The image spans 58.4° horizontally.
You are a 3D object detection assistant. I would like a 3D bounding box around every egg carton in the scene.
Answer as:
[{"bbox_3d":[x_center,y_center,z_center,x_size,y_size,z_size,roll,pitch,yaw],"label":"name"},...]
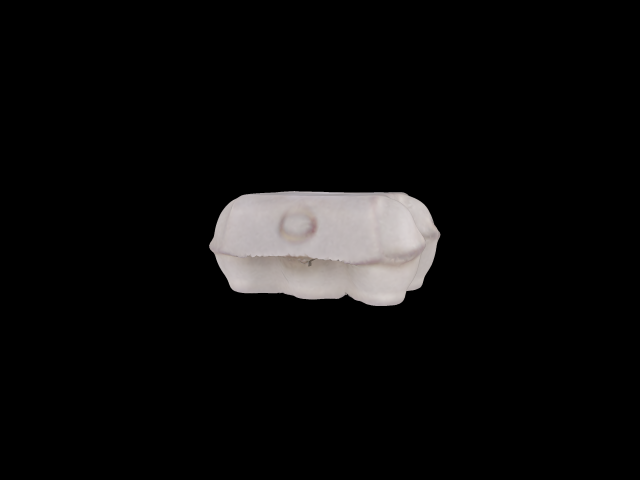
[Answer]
[{"bbox_3d":[0.004,0.001,0.400,0.150,0.069,0.107,3,7,22],"label":"egg carton"}]
